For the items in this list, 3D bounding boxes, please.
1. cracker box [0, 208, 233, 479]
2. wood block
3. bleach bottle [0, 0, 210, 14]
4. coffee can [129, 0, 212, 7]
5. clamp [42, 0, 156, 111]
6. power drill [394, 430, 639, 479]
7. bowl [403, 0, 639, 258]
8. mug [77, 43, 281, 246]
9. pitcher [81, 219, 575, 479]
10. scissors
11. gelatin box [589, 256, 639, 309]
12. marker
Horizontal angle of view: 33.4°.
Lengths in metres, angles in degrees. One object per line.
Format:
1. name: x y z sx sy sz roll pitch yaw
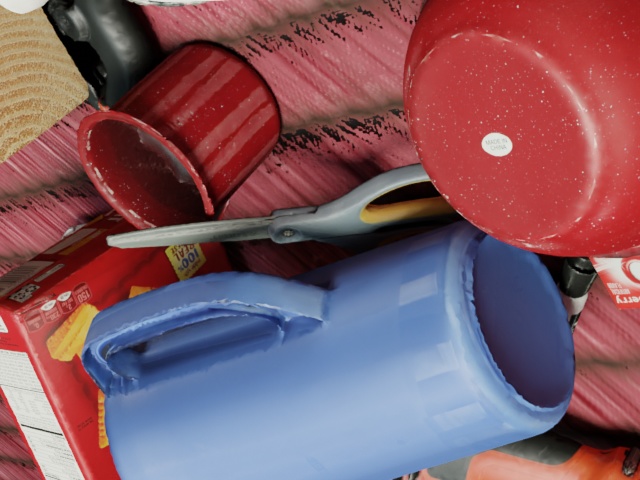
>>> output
1. cracker box: -0.116 0.094 0.711 0.072 0.163 0.213 2 119 43
2. wood block: -0.244 -0.110 0.664 0.206 0.090 0.091 15 140 49
3. bleach bottle: -0.027 -0.124 0.372 0.251 0.068 0.102 -12 129 3
4. coffee can: -0.060 -0.181 0.427 0.103 0.102 0.140 13 138 34
5. clamp: -0.143 -0.142 0.611 0.120 0.039 0.171 35 148 27
6. power drill: 0.094 0.165 0.654 0.188 0.057 0.184 19 103 20
7. bowl: 0.089 -0.052 0.446 0.162 0.055 0.162 29 136 32
8. mug: -0.074 -0.049 0.612 0.093 0.081 0.117 18 141 28
9. pitcher: 0.000 0.069 0.567 0.243 0.149 0.145 -23 87 37
10. scissors: -0.004 0.001 0.579 0.202 0.016 0.096 -14 144 14
11. gelatin box: 0.162 -0.005 0.485 0.089 0.030 0.073 -8 125 48
12. marker: 0.131 0.044 0.583 0.020 0.020 0.121 27 145 17
